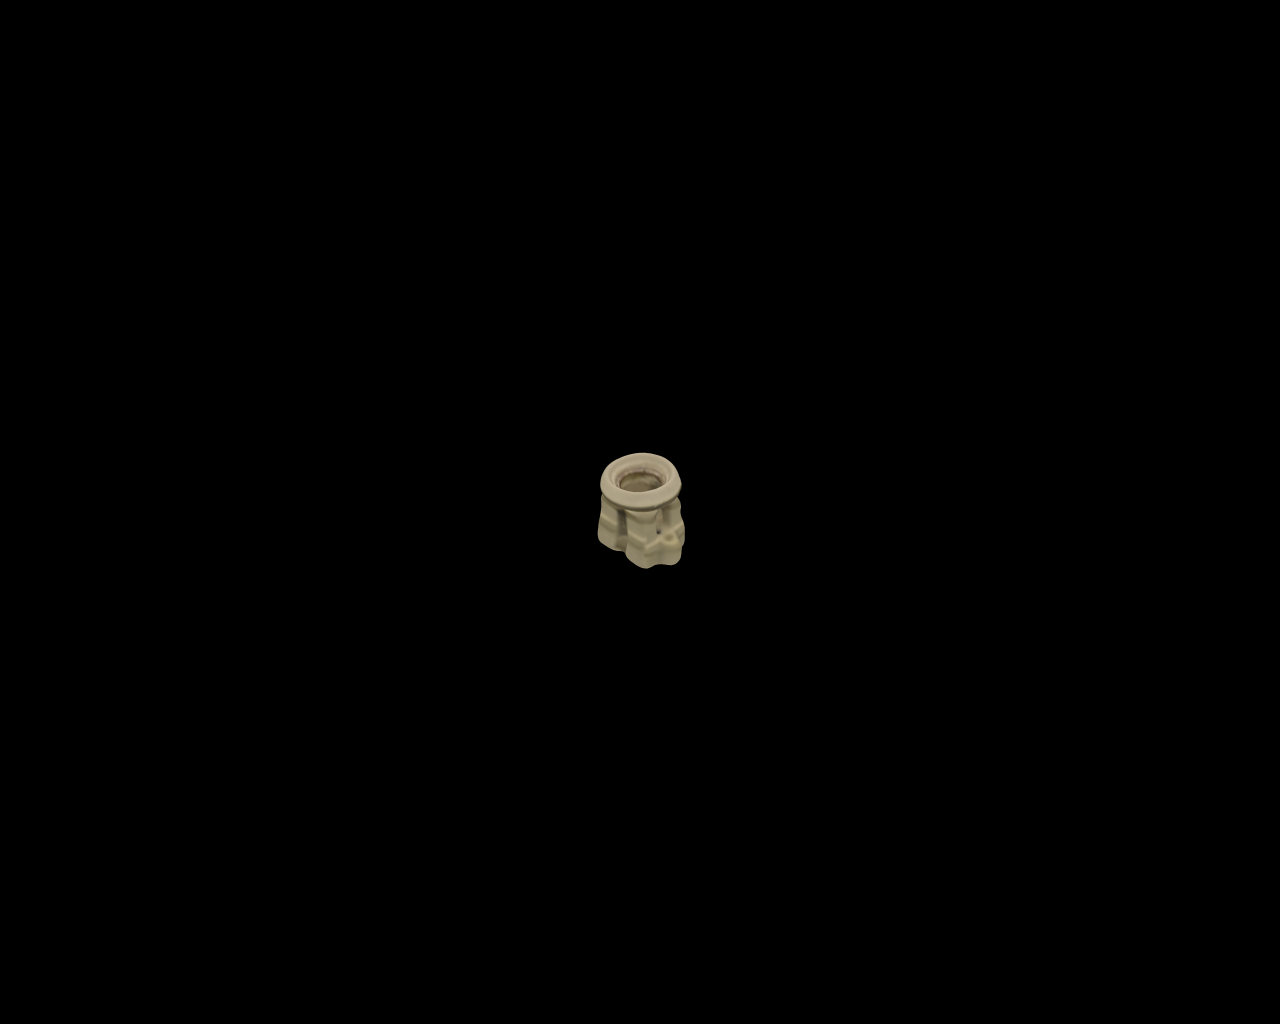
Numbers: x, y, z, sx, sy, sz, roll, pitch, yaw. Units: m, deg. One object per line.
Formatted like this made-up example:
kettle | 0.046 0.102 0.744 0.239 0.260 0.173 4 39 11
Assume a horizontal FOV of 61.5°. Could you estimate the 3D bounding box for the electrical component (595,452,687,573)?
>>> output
electrical component | 0.001 -0.003 0.650 0.066 0.055 0.048 30 46 33
